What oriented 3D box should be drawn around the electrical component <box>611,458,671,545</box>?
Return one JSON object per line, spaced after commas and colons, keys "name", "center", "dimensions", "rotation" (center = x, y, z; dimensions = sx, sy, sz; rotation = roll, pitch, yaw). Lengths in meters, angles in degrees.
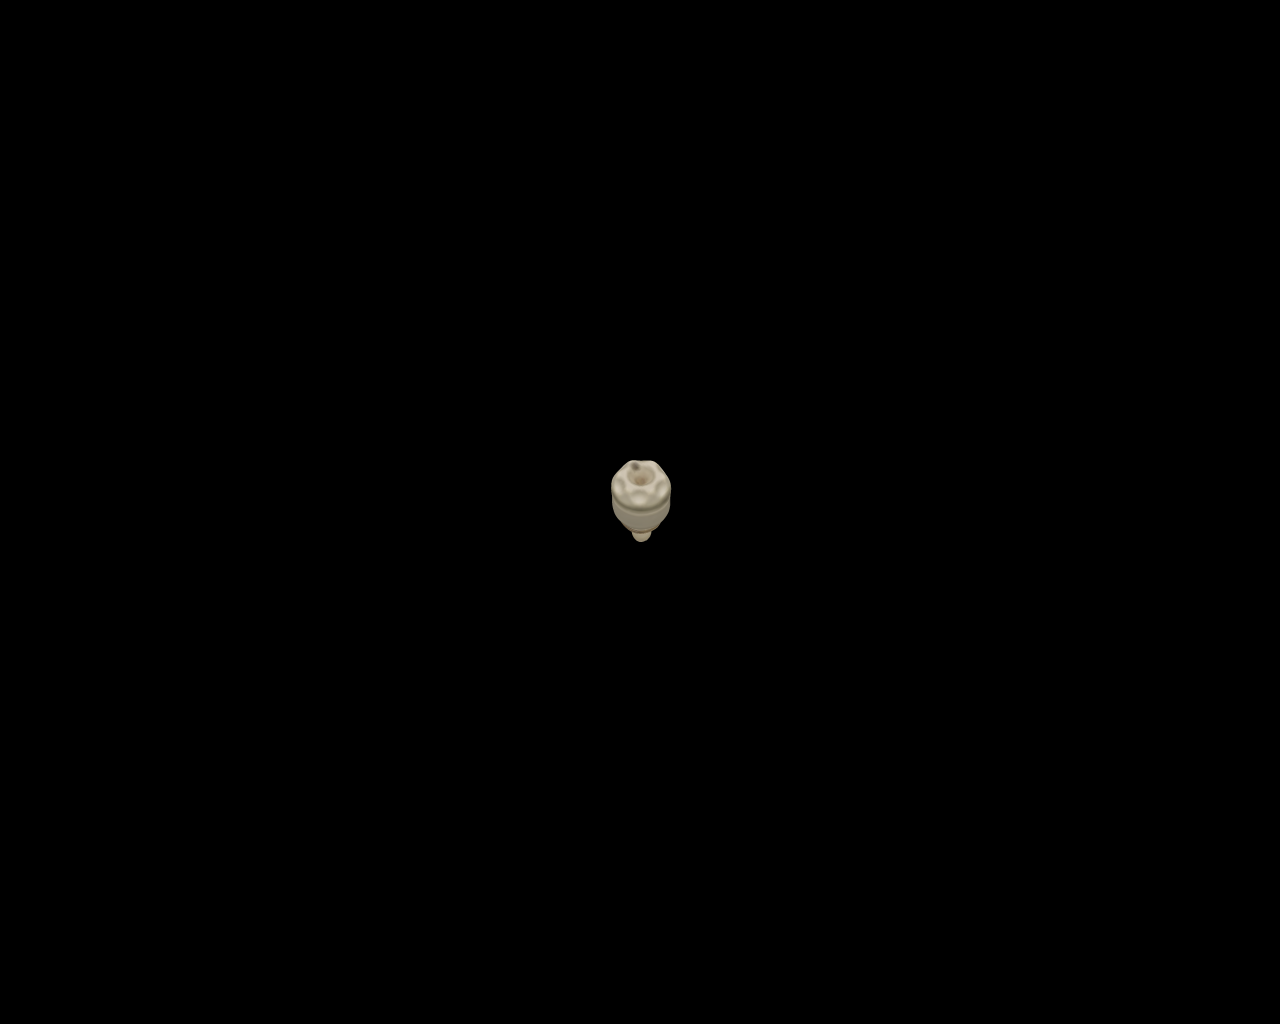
{"name": "electrical component", "center": [0.001, -0.003, 0.650], "dimensions": [0.035, 0.035, 0.061], "rotation": [0, -39, 0]}
